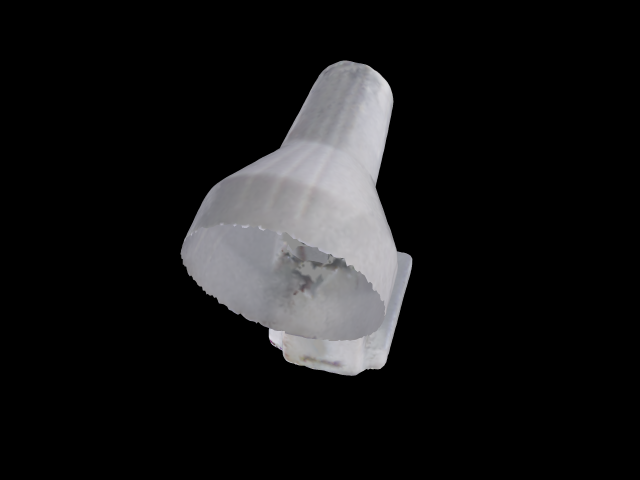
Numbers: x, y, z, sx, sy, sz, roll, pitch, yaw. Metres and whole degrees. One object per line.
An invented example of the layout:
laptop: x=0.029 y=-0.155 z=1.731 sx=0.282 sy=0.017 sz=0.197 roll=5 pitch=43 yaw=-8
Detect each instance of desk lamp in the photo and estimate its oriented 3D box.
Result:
desk lamp: x=0.004 y=0.001 z=0.400 sx=0.117 sy=0.214 sz=0.203 roll=11 pitch=43 yaw=13
